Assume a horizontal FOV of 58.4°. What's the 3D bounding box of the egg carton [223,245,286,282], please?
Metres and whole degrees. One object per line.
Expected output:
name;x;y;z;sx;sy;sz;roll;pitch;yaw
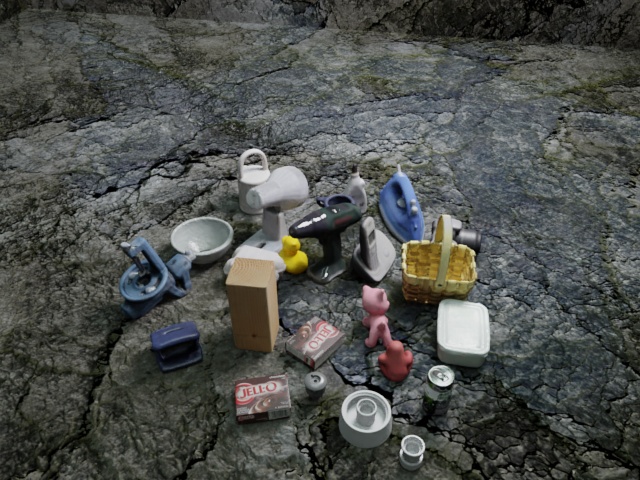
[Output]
egg carton;-0.168;0.073;1.486;0.150;0.069;0.107;12;40;14

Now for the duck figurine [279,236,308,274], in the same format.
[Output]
duck figurine;-0.073;0.032;1.525;0.078;0.086;0.104;-19;43;-22

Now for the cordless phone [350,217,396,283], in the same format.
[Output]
cordless phone;0.141;0.004;1.482;0.094;0.185;0.148;17;42;20

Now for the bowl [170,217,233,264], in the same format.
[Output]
bowl;-0.316;0.014;1.554;0.167;0.075;0.167;0;39;0

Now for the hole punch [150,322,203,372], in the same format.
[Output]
hole punch;-0.325;0.224;1.280;0.109;0.091;0.100;-15;41;-18

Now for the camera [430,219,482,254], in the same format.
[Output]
camera;0.367;0.003;1.553;0.136;0.101;0.143;8;40;9

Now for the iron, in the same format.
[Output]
iron;0.249;-0.100;1.647;0.119;0.141;0.258;-6;39;-8

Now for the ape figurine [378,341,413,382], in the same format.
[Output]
ape figurine;0.165;0.256;1.245;0.077;0.092;0.076;6;39;7

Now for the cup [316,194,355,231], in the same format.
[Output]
cup;0.043;-0.076;1.652;0.117;0.095;0.092;16;41;18

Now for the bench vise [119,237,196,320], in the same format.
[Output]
bench vise;-0.404;0.062;1.378;0.121;0.220;0.208;17;42;20

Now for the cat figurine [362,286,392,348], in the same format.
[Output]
cat figurine;0.133;0.168;1.333;0.067;0.118;0.127;-4;39;-5

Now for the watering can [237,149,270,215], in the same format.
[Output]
watering can;-0.190;-0.178;1.697;0.172;0.194;0.101;25;45;28

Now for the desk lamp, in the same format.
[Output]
desk lamp;-0.128;-0.076;1.556;0.117;0.214;0.204;24;44;26

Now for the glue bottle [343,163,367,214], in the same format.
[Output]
glue bottle;0.101;-0.150;1.682;0.078;0.173;0.037;-11;40;-14

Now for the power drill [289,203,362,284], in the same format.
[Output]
power drill;0.013;0.005;1.461;0.075;0.208;0.230;32;49;33
